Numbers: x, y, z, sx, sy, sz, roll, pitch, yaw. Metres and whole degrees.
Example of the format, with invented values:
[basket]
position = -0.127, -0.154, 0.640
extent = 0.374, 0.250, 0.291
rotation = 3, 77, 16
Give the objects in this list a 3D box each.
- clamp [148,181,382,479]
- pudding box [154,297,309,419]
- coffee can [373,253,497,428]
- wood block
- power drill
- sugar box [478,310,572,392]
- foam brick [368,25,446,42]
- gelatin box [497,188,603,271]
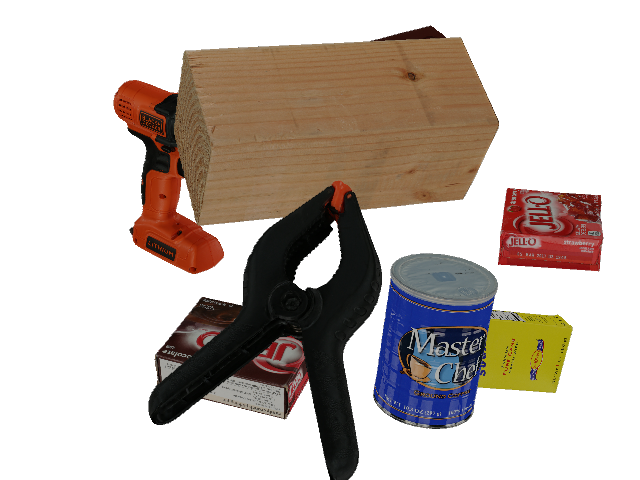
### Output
[clamp]
position = -0.006, 0.050, 0.593
extent = 0.120, 0.171, 0.039
rotation = 26, -17, 15
[pudding box]
position = -0.063, 0.092, 0.854
extent = 0.114, 0.039, 0.090
rotation = 9, 30, 16
[coffee can]
position = 0.111, 0.097, 1.042
extent = 0.103, 0.140, 0.103
rotation = 6, 23, -3
[wood block]
position = 0.008, -0.080, 0.762
extent = 0.205, 0.091, 0.090
rotation = -6, -33, -18
[power drill]
position = -0.139, -0.062, 1.117
extent = 0.185, 0.188, 0.057
rotation = 26, 36, 31
[sugar box]
position = 0.212, 0.133, 1.306
extent = 0.176, 0.093, 0.048
rotation = 5, 17, -18
[foam brick]
position = 0.077, -0.149, 0.943
extent = 0.078, 0.051, 0.053
rotation = -17, 36, -14
[gelatin box]
position = 0.173, -0.010, 0.802
extent = 0.073, 0.030, 0.089
rotation = 5, 25, 12
